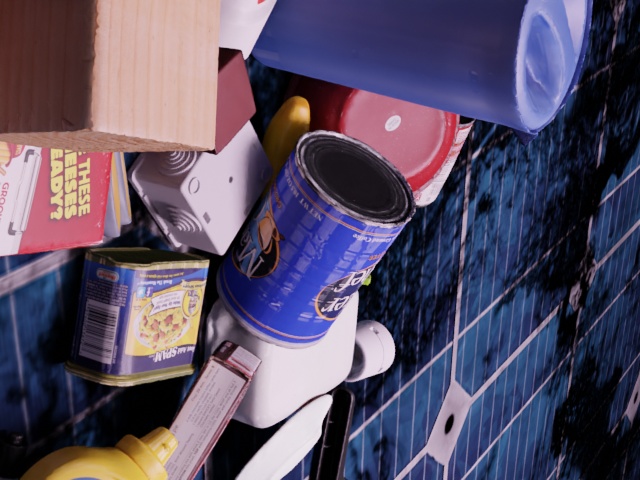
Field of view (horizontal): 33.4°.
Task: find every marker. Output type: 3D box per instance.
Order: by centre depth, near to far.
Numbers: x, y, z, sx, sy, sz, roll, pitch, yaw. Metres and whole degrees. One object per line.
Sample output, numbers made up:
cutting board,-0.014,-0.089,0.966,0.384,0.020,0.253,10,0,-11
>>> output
marker,-0.212,0.184,0.697,0.020,0.020,0.121,9,96,-61

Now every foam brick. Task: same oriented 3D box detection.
foam brick,-0.091,-0.097,0.710,0.051,0.078,0.053,-53,144,-35

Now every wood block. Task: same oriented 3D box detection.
wood block,-0.106,-0.148,0.507,0.090,0.091,0.206,2,90,-59

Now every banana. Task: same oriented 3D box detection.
banana,-0.016,-0.034,0.886,0.037,0.070,0.197,-93,165,-50

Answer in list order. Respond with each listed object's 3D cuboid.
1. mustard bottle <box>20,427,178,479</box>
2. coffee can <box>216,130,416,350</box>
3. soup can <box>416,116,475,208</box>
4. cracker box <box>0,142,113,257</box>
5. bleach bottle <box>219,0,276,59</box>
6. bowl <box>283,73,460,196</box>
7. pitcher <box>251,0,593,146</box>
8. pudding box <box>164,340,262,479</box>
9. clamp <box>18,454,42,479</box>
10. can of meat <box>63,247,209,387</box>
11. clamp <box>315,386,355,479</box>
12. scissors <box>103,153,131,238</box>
mustard bottle,-0.166,0.191,0.685,0.191,0.058,0.096,-42,119,-26
coffee can,-0.005,0.001,0.823,0.102,0.103,0.140,-26,156,-53
soup can,0.098,-0.090,1.016,0.068,0.068,0.102,-35,155,-49
cracker box,-0.198,-0.073,0.545,0.213,0.072,0.164,-11,113,-59
bleach bottle,-0.034,-0.219,0.722,0.251,0.068,0.102,-64,179,21
bowl,0.052,-0.098,0.886,0.162,0.055,0.162,-4,104,-16
pitcher,0.063,-0.172,0.769,0.144,0.243,0.149,26,81,-60
pudding box,-0.089,0.136,0.806,0.113,0.039,0.090,-61,180,3
clamp,-0.192,0.228,0.736,0.120,0.039,0.171,41,66,-44
can of meat,-0.125,0.051,0.745,0.101,0.058,0.084,-1,102,-60
clamp,0.005,0.258,1.089,0.164,0.036,0.210,-57,148,-29
scissors,-0.138,-0.088,0.653,0.096,0.016,0.202,-101,-174,-56
